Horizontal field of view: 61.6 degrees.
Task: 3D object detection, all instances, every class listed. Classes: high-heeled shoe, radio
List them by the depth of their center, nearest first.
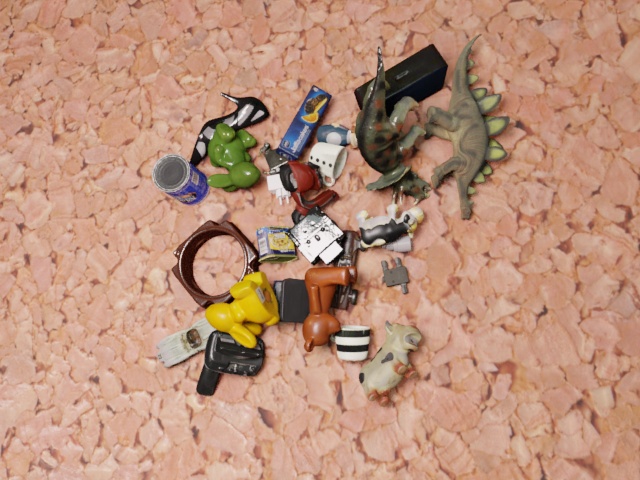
[{"bbox_3d":[0.206,-0.385,1.368,0.230,0.131,0.073,-29,76,4],"label":"radio"},{"bbox_3d":[-0.250,-0.287,1.474,0.145,0.086,0.248,26,104,-17],"label":"high-heeled shoe"}]

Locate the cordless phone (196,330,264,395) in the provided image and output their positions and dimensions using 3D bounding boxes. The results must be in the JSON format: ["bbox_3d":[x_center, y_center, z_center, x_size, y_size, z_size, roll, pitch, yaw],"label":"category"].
[{"bbox_3d":[-0.226,0.322,1.342,0.146,0.089,0.184,15,110,-21],"label":"cordless phone"}]

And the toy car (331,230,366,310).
[{"bbox_3d":[0.061,0.072,1.350,0.089,0.053,0.202,10,80,8],"label":"toy car"}]

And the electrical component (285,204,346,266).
[{"bbox_3d":[-0.003,-0.004,1.323,0.115,0.058,0.134,-44,77,2],"label":"electrical component"}]

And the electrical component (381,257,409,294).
[{"bbox_3d":[0.187,0.092,1.340,0.063,0.021,0.094,-14,79,7],"label":"electrical component"}]

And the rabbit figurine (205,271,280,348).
[{"bbox_3d":[-0.190,0.173,1.298,0.173,0.122,0.162,-22,107,14],"label":"rabbit figurine"}]

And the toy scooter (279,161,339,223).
[{"bbox_3d":[-0.023,-0.128,1.369,0.135,0.075,0.183,-22,117,-12],"label":"toy scooter"}]

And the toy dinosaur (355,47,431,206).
[{"bbox_3d":[0.146,-0.238,1.263,0.131,0.404,0.192,19,69,39],"label":"toy dinosaur"}]

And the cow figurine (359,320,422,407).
[{"bbox_3d":[0.168,0.279,1.271,0.195,0.085,0.127,-51,41,11],"label":"cow figurine"}]

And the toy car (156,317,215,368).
[{"bbox_3d":[-0.329,0.258,1.377,0.202,0.056,0.073,-27,77,3],"label":"toy car"}]

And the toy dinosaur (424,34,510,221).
[{"bbox_3d":[0.362,-0.284,1.343,0.199,0.105,0.471,-4,87,1],"label":"toy dinosaur"}]

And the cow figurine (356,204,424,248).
[{"bbox_3d":[0.176,-0.032,1.312,0.167,0.068,0.098,-11,46,6],"label":"cow figurine"}]

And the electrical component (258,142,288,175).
[{"bbox_3d":[-0.119,-0.213,1.435,0.078,0.045,0.102,-18,78,7],"label":"electrical component"}]

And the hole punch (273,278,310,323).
[{"bbox_3d":[-0.061,0.153,1.345,0.116,0.092,0.142,8,77,-27],"label":"hole punch"}]

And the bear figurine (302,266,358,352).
[{"bbox_3d":[0.019,0.161,1.263,0.132,0.120,0.195,-4,85,17],"label":"bear figurine"}]

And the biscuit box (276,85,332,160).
[{"bbox_3d":[-0.043,-0.303,1.413,0.063,0.059,0.202,29,79,-7],"label":"biscuit box"}]

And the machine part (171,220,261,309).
[{"bbox_3d":[-0.264,0.063,1.388,0.201,0.087,0.201,-42,76,2],"label":"machine part"}]

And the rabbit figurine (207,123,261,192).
[{"bbox_3d":[-0.228,-0.196,1.400,0.159,0.121,0.170,-45,60,17],"label":"rabbit figurine"}]

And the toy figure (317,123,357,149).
[{"bbox_3d":[0.070,-0.269,1.408,0.155,0.064,0.058,8,63,14],"label":"toy figure"}]
